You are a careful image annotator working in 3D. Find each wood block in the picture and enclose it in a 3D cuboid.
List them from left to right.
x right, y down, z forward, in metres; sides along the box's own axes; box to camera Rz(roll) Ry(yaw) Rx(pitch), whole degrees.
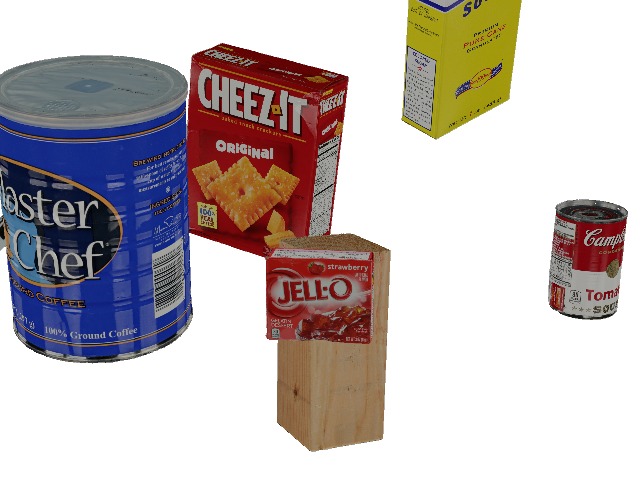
[{"bbox_3d":[0.011,0.104,1.126,0.090,0.206,0.091,-5,15,-26],"label":"wood block"}]

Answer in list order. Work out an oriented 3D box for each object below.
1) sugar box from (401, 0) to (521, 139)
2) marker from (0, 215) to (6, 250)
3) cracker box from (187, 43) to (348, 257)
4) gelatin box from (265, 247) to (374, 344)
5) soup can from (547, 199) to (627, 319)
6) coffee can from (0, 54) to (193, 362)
[{"bbox_3d":[0.111,-0.174,0.817,0.093,0.176,0.048,-31,51,-31],"label":"sugar box"},{"bbox_3d":[-0.231,-0.013,0.800,0.020,0.020,0.121,0,39,37],"label":"marker"},{"bbox_3d":[-0.066,-0.092,1.179,0.164,0.214,0.072,18,29,22],"label":"cracker box"},{"bbox_3d":[-0.001,0.046,0.882,0.089,0.073,0.030,2,17,7],"label":"gelatin box"},{"bbox_3d":[0.259,0.018,1.039,0.068,0.102,0.068,1,18,0],"label":"soup can"},{"bbox_3d":[-0.122,-0.019,0.583,0.103,0.140,0.103,1,26,-1],"label":"coffee can"}]
